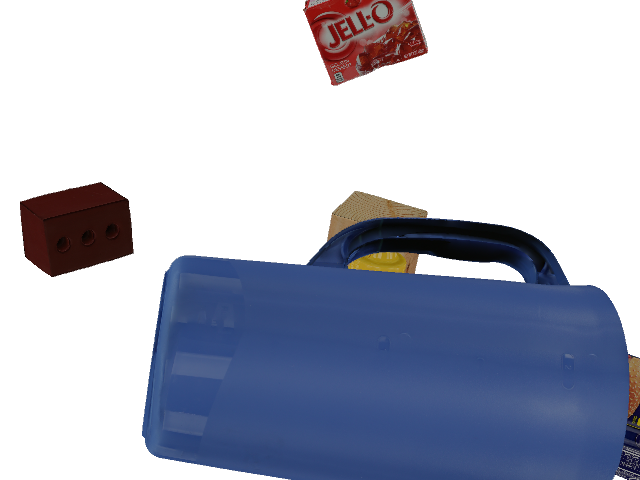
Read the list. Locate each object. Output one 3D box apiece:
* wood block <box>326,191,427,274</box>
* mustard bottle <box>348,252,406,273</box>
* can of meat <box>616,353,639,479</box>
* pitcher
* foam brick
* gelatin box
[{"bbox_3d":[0.050,0.062,1.208,0.090,0.206,0.090,17,24,15],"label":"wood block"},{"bbox_3d":[0.031,0.080,0.809,0.058,0.192,0.096,-2,24,-27],"label":"mustard bottle"},{"bbox_3d":[0.227,0.129,0.804,0.084,0.057,0.102,18,41,19],"label":"can of meat"},{"bbox_3d":[0.032,0.066,0.584,0.242,0.145,0.149,8,15,-7],"label":"pitcher"},{"bbox_3d":[-0.205,-0.010,0.897,0.078,0.053,0.051,-18,31,-32],"label":"foam brick"},{"bbox_3d":[0.039,-0.182,0.912,0.089,0.073,0.030,-18,25,12],"label":"gelatin box"}]
